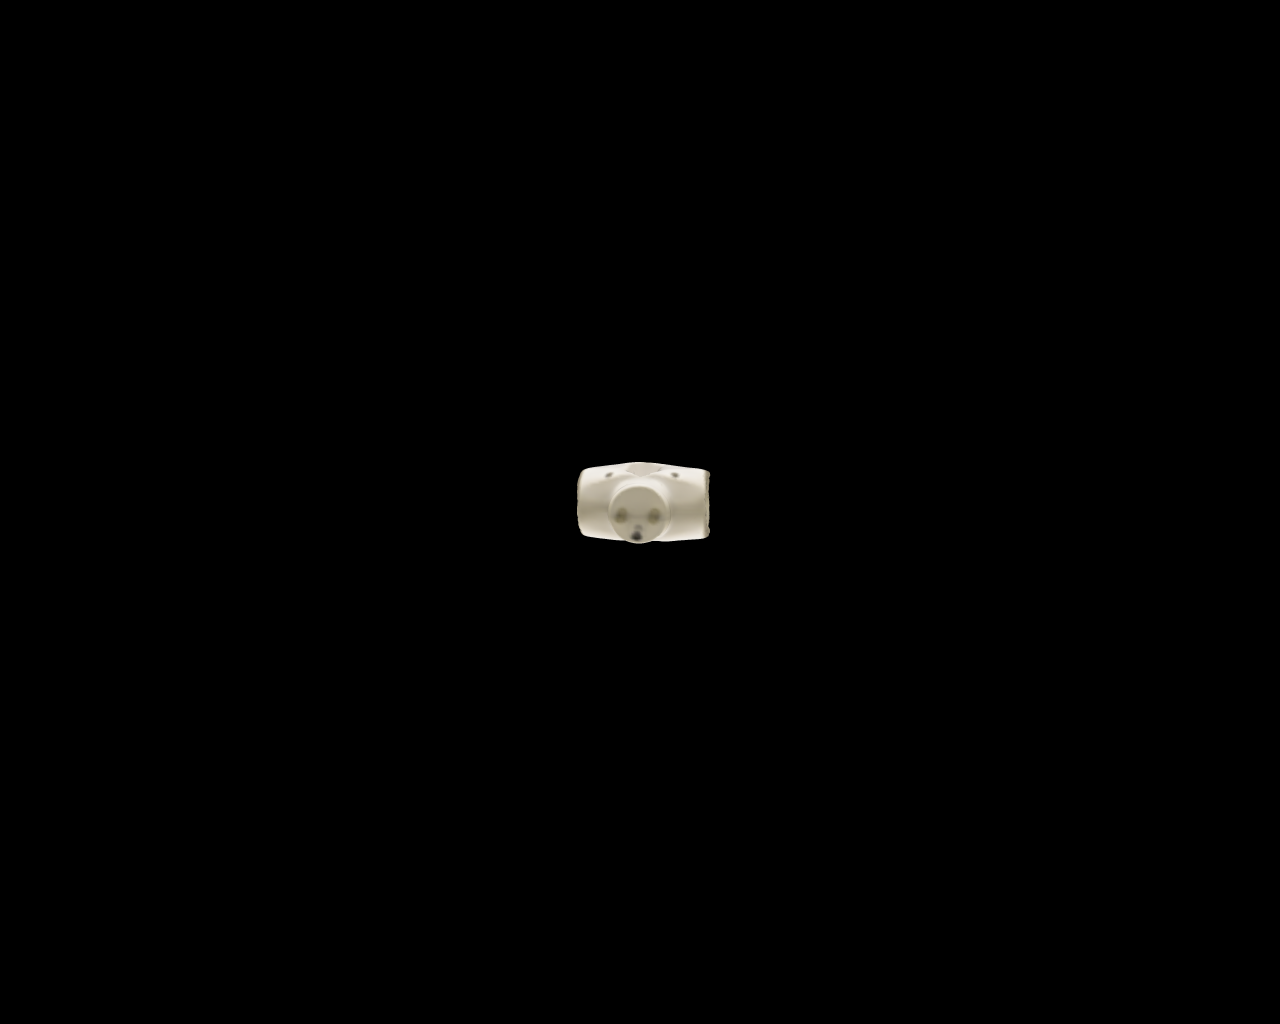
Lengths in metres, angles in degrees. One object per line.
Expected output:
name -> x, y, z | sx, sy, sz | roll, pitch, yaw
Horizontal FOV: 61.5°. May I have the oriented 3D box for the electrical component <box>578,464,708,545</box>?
electrical component -> 0.001, -0.003, 0.650 | 0.077, 0.043, 0.079 | 1, 12, 7
